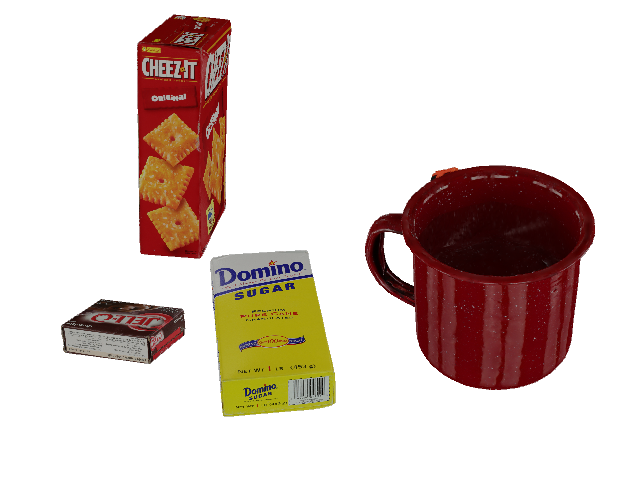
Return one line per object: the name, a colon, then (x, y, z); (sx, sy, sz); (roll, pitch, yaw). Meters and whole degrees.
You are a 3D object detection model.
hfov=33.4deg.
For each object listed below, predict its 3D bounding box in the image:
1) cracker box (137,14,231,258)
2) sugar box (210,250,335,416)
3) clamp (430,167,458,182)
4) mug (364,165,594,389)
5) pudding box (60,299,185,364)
cracker box: (-0.136, -0.110, 1.094); (0.072, 0.214, 0.164); (5, 22, 3)
sugar box: (-0.045, 0.074, 0.921); (0.093, 0.048, 0.176); (-4, 36, -8)
clamp: (0.132, 0.019, 1.028); (0.039, 0.171, 0.120); (-15, 9, 44)
mug: (0.077, 0.019, 0.547); (0.117, 0.081, 0.093); (12, 42, 21)
pudding box: (-0.224, 0.103, 1.217); (0.114, 0.039, 0.090); (3, 16, 18)
